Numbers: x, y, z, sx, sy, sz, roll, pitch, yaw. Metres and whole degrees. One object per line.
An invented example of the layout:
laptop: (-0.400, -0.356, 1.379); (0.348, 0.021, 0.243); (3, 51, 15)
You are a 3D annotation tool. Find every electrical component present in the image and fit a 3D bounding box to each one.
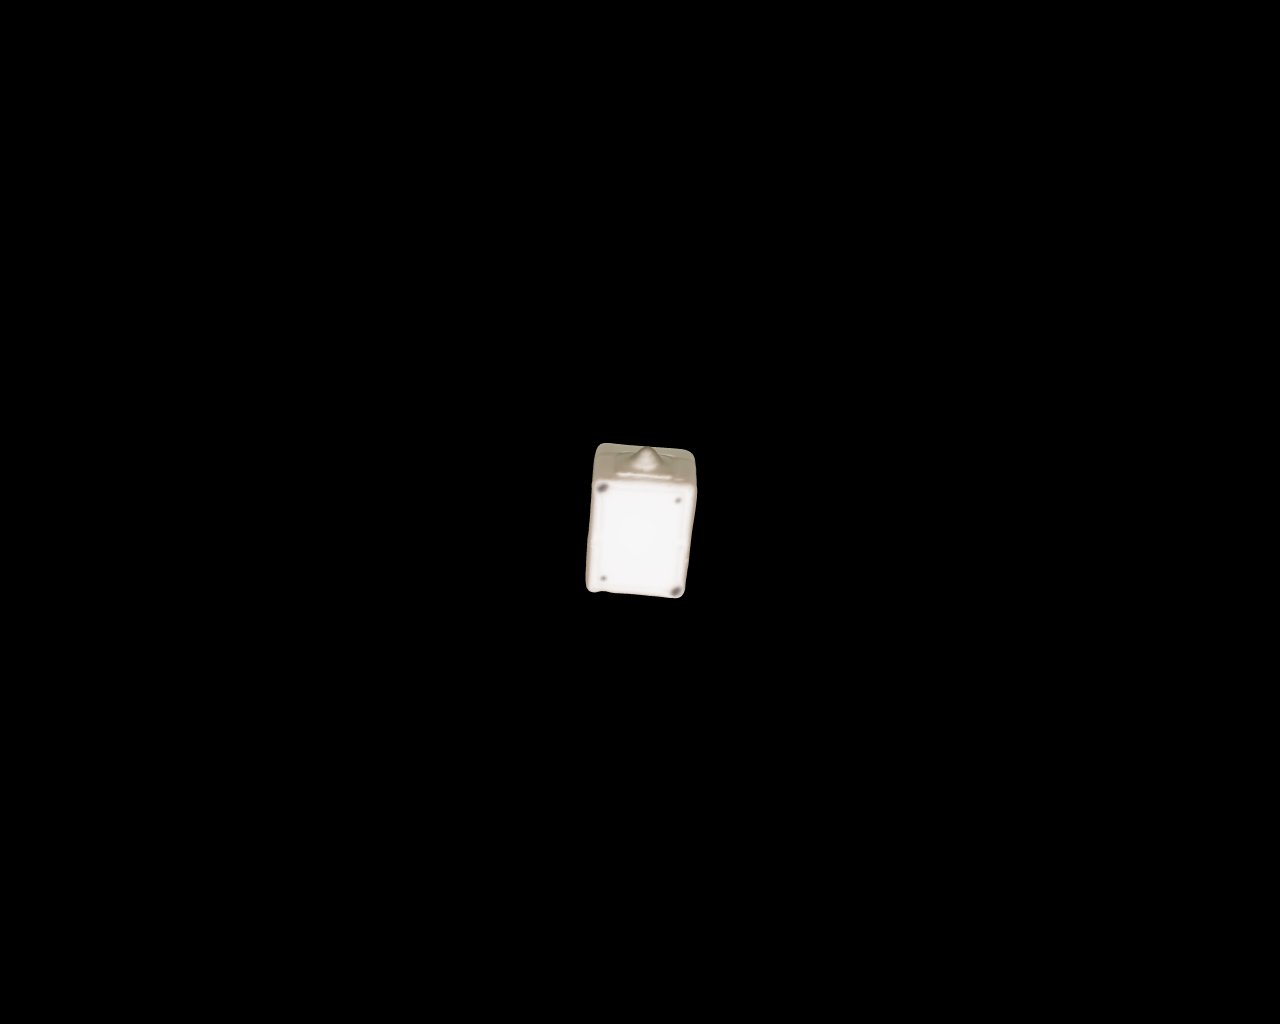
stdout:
electrical component: (0.001, -0.003, 0.650); (0.062, 0.096, 0.061); (4, 28, -2)
